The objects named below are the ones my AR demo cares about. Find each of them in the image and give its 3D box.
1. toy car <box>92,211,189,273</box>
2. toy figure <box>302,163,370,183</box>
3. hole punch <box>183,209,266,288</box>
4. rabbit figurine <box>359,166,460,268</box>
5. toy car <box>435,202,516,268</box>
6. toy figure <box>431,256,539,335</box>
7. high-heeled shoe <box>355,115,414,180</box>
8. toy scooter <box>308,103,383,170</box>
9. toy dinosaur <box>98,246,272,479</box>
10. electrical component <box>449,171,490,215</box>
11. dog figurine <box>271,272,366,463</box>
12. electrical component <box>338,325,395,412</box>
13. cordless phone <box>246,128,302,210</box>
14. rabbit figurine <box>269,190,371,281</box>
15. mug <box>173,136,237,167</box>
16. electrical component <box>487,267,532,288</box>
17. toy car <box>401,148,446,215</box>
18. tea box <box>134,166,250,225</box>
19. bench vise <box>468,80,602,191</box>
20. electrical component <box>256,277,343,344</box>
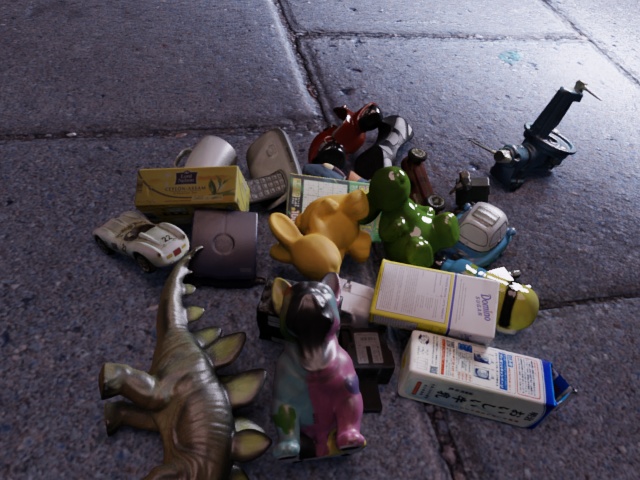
[{"bbox_3d":[-0.287,-0.002,0.852,0.202,0.056,0.073,16,42,37],"label":"toy car"},{"bbox_3d":[0.039,-0.108,1.033,0.155,0.064,0.058,14,48,1],"label":"toy figure"},{"bbox_3d":[-0.155,0.013,0.870,0.142,0.092,0.116,4,50,-10],"label":"hole punch"},{"bbox_3d":[0.135,-0.052,0.901,0.121,0.170,0.159,-35,24,-17],"label":"rabbit figurine"},{"bbox_3d":[0.280,-0.014,0.960,0.109,0.102,0.162,34,48,23],"label":"toy car"},{"bbox_3d":[0.260,0.085,0.869,0.180,0.089,0.082,33,55,18],"label":"toy figure"},{"bbox_3d":[0.152,-0.166,1.126,0.145,0.086,0.249,18,56,-33],"label":"high-heeled shoe"},{"bbox_3d":[0.039,-0.218,1.100,0.184,0.075,0.135,-43,35,8],"label":"toy scooter"},{"bbox_3d":[-0.171,0.200,0.680,0.198,0.105,0.472,-5,56,-24],"label":"toy dinosaur"},{"bbox_3d":[0.286,-0.084,1.035,0.078,0.102,0.045,5,50,9],"label":"electrical component"},{"bbox_3d":[-0.008,0.152,0.662,0.109,0.191,0.219,-5,66,0],"label":"dog figurine"},{"bbox_3d":[0.066,0.182,0.772,0.075,0.047,0.119,3,45,-6],"label":"electrical component"},{"bbox_3d":[-0.130,-0.117,0.994,0.184,0.088,0.146,-15,70,-12],"label":"cordless phone"},{"bbox_3d":[-0.002,-0.003,0.843,0.162,0.121,0.173,8,35,7],"label":"rabbit figurine"},{"bbox_3d":[-0.224,-0.135,1.006,0.110,0.080,0.107,16,53,7],"label":"mug"},{"bbox_3d":[0.317,0.079,0.931,0.094,0.021,0.063,-9,49,-19],"label":"electrical component"},{"bbox_3d":[0.190,-0.089,1.025,0.053,0.089,0.202,2,48,-10],"label":"toy car"},{"bbox_3d":[-0.211,-0.073,0.903,0.170,0.098,0.068,-2,71,3],"label":"tea box"},{"bbox_3d":[0.457,-0.220,1.107,0.223,0.240,0.129,3,40,-29],"label":"bench vise"},{"bbox_3d":[-0.029,0.106,0.764,0.115,0.134,0.058,13,58,2],"label":"electrical component"}]
